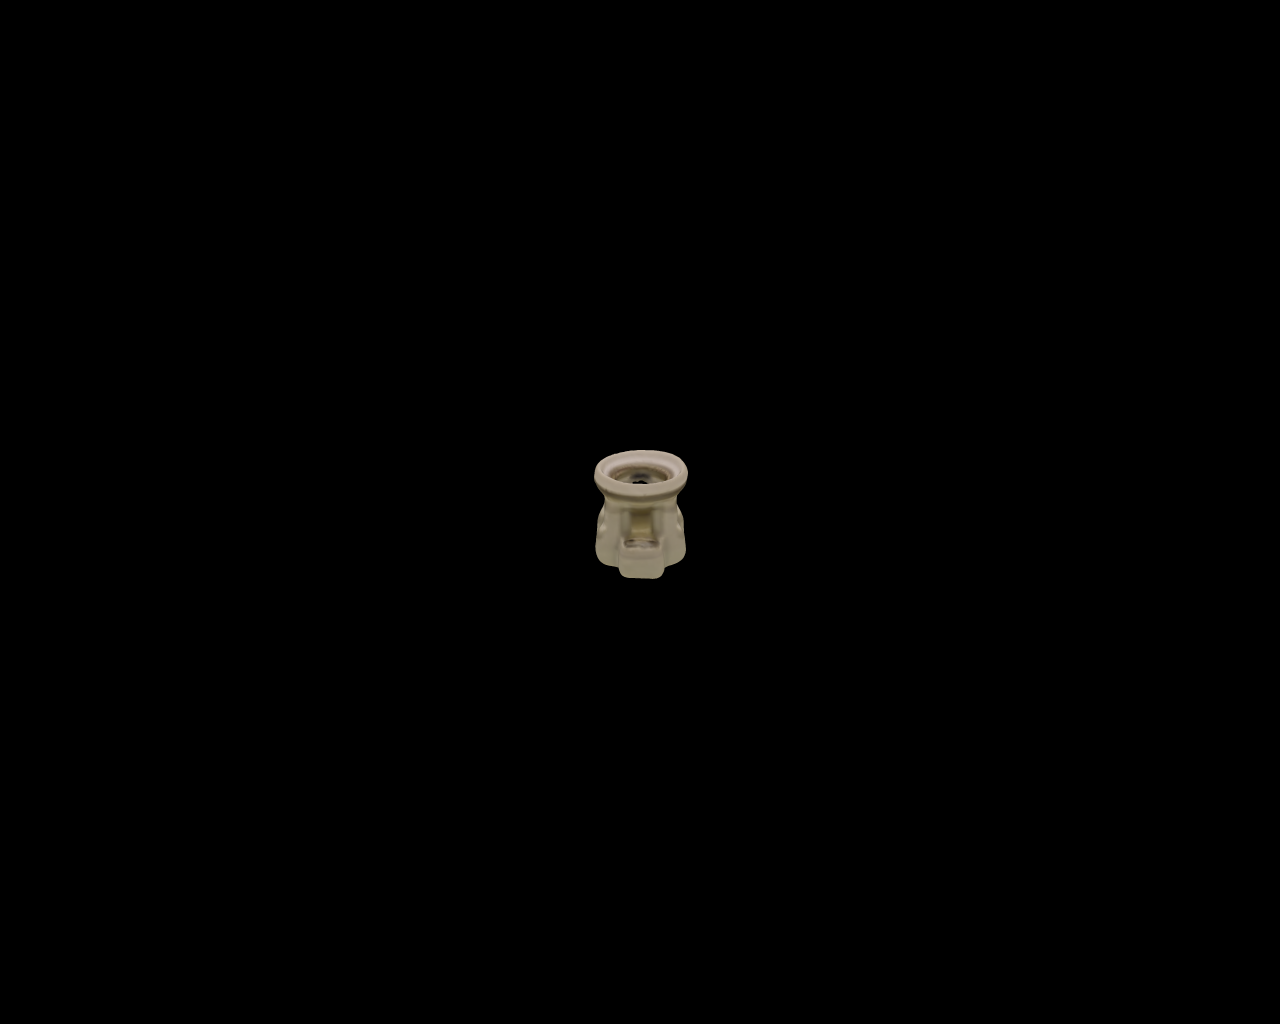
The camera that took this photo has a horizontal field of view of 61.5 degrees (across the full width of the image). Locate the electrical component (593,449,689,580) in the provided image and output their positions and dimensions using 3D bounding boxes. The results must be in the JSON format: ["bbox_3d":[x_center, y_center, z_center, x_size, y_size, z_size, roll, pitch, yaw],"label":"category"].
[{"bbox_3d":[0.001,-0.003,0.650,0.058,0.056,0.078,0,25,0],"label":"electrical component"}]
